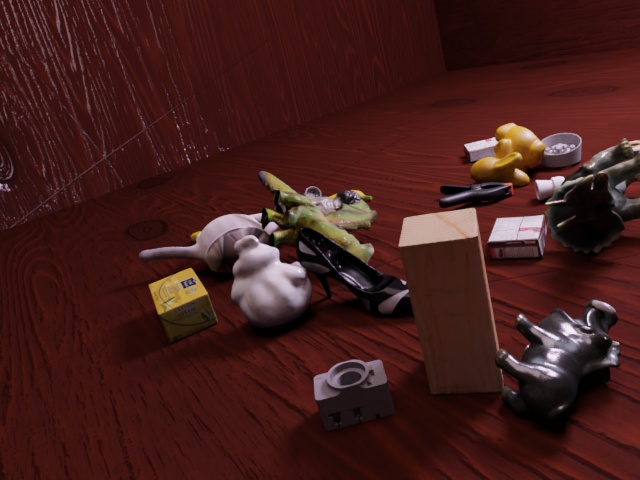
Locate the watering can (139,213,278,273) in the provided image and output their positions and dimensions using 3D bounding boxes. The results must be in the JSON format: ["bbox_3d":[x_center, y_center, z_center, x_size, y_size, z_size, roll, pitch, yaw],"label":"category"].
[{"bbox_3d":[-0.249,0.015,1.217,0.349,0.102,0.227,-21,22,-15],"label":"watering can"}]

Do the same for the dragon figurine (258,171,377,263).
[{"bbox_3d":[0.003,-0.057,1.131,0.243,0.119,0.419,3,34,-17],"label":"dragon figurine"}]

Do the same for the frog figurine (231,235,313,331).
[{"bbox_3d":[-0.089,0.069,0.893,0.137,0.157,0.125,-12,21,9],"label":"frog figurine"}]
